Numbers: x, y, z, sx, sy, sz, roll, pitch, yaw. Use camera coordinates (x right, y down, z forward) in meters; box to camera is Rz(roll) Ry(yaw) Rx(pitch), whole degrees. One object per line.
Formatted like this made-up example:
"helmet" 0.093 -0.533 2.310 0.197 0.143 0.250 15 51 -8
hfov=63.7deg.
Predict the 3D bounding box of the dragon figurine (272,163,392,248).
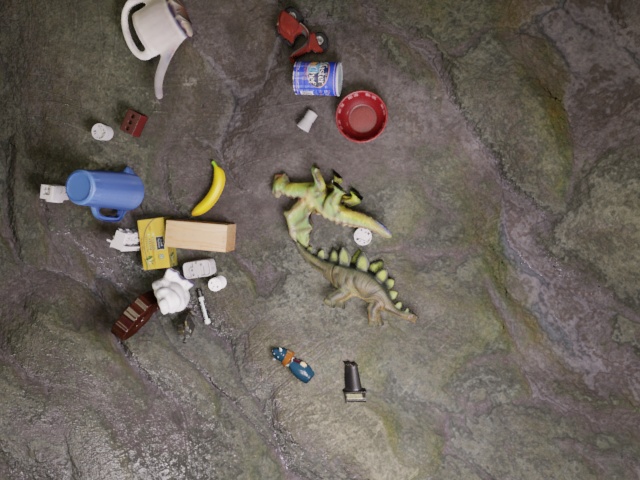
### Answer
"dragon figurine" 0.005 -0.081 1.612 0.240 0.413 0.122 -47 -13 17

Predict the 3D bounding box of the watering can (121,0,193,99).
"watering can" -0.512 -0.650 1.671 0.223 0.349 0.104 -25 -4 9

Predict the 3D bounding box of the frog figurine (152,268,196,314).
"frog figurine" -0.488 0.187 1.670 0.122 0.135 0.163 -16 38 20
